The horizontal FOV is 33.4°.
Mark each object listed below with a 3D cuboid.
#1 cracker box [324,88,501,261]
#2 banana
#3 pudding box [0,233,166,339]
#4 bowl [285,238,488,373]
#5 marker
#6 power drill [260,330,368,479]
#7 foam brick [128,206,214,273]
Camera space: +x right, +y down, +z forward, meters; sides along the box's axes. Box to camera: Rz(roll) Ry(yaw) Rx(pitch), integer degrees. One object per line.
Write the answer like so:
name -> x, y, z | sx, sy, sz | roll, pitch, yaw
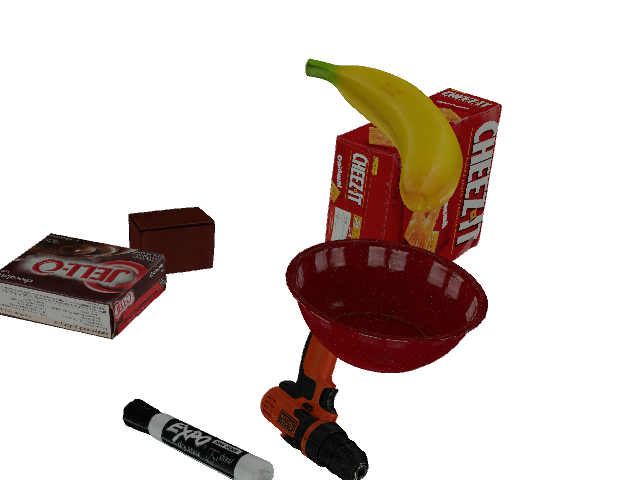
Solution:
cracker box -> 0.091, -0.042, 1.034 | 0.072, 0.164, 0.213 | 22, 30, 29
banana -> 0.051, -0.068, 0.678 | 0.069, 0.037, 0.198 | -8, 32, -17
pudding box -> -0.194, 0.035, 0.863 | 0.114, 0.039, 0.090 | 8, 25, 18
bowl -> 0.050, 0.058, 0.855 | 0.162, 0.055, 0.162 | 6, 27, -3
marker -> -0.078, 0.123, 0.650 | 0.121, 0.020, 0.020 | 16, 10, 38
power drill -> 0.016, 0.166, 1.247 | 0.057, 0.188, 0.185 | 15, 10, -43
foam brick -> -0.152, 0.000, 1.085 | 0.078, 0.051, 0.053 | -7, 22, -22
